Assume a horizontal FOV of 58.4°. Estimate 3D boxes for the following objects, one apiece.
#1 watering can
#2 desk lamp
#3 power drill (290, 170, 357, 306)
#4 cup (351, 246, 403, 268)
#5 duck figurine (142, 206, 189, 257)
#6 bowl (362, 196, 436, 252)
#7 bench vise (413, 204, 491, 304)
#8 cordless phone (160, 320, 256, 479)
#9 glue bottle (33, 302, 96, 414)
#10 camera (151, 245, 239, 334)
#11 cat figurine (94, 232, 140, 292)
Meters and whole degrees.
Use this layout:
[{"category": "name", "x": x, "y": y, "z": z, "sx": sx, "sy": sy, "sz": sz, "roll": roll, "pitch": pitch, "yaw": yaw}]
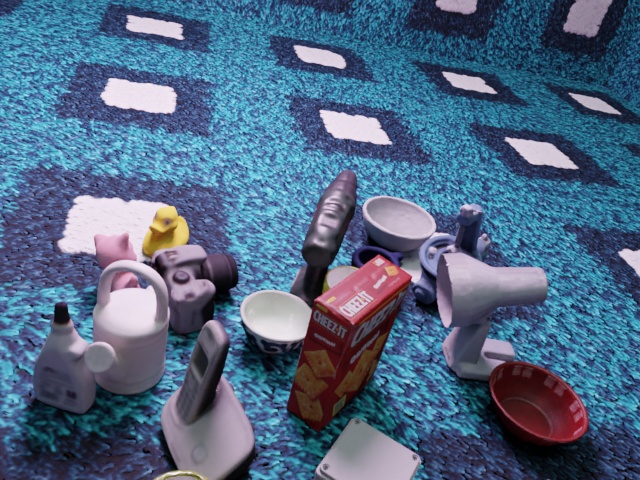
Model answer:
[{"category": "watering can", "x": -0.256, "y": 0.115, "z": 0.775, "sx": 0.101, "sy": 0.194, "sz": 0.172, "roll": 4, "pitch": 35, "yaw": -16}, {"category": "desk lamp", "x": 0.275, "y": 0.125, "z": 0.962, "sx": 0.203, "sy": 0.213, "sz": 0.118, "roll": 10, "pitch": 34, "yaw": -9}, {"category": "power drill", "x": 0.010, "y": 0.004, "z": 1.036, "sx": 0.075, "sy": 0.208, "sz": 0.230, "roll": 17, "pitch": 33, "yaw": 3}, {"category": "cup", "x": 0.104, "y": 0.070, "z": 1.081, "sx": 0.118, "sy": 0.095, "sz": 0.091, "roll": -17, "pitch": 45, "yaw": -39}, {"category": "duck figurine", "x": -0.284, "y": -0.025, "z": 1.068, "sx": 0.077, "sy": 0.086, "sz": 0.105, "roll": 24, "pitch": 34, "yaw": 12}, {"category": "bowl", "x": 0.166, "y": -0.024, "z": 1.264, "sx": 0.167, "sy": 0.075, "sz": 0.167, "roll": 11, "pitch": 34, "yaw": -7}, {"category": "bench vise", "x": 0.273, "y": 0.006, "z": 1.131, "sx": 0.121, "sy": 0.220, "sz": 0.208, "roll": 26, "pitch": 35, "yaw": 16}, {"category": "cordless phone", "x": -0.131, "y": 0.203, "z": 0.705, "sx": 0.094, "sy": 0.185, "sz": 0.147, "roll": -11, "pitch": 42, "yaw": -34}, {"category": "glue bottle", "x": -0.323, "y": 0.145, "z": 0.723, "sx": 0.078, "sy": 0.173, "sz": 0.037, "roll": 18, "pitch": 33, "yaw": 4}, {"category": "camera", "x": -0.201, "y": 0.065, "z": 0.957, "sx": 0.137, "sy": 0.101, "sz": 0.142, "roll": -9, "pitch": 41, "yaw": -33}, {"category": "cat figurine", "x": -0.320, "y": 0.045, "z": 0.921, "sx": 0.067, "sy": 0.118, "sz": 0.127, "roll": -11, "pitch": 42, "yaw": -34}]
